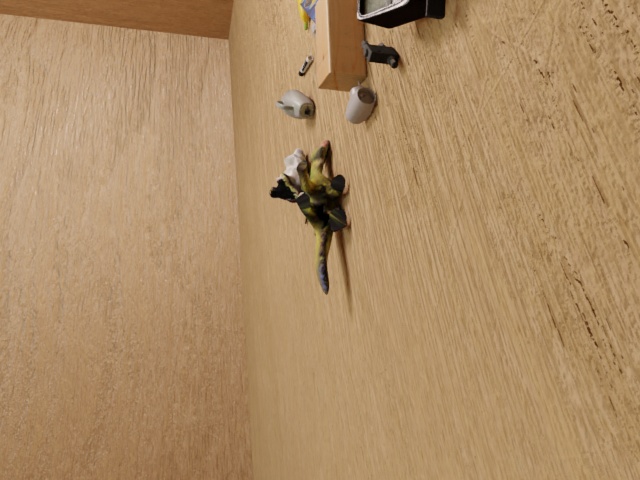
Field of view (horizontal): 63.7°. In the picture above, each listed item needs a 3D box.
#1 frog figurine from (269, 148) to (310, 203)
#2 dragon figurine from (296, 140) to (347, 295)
[{"bbox_3d":[-0.070,-0.196,1.578,0.163,0.123,0.134,-57,-16,-38],"label":"frog figurine"},{"bbox_3d":[0.004,-0.067,1.330,0.241,0.122,0.413,84,-173,-83],"label":"dragon figurine"}]
